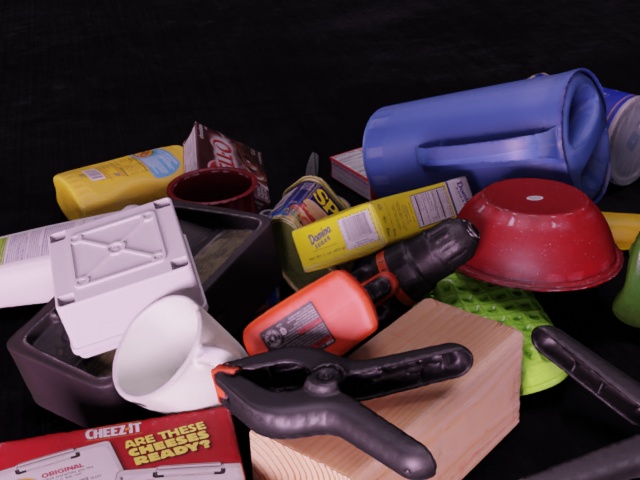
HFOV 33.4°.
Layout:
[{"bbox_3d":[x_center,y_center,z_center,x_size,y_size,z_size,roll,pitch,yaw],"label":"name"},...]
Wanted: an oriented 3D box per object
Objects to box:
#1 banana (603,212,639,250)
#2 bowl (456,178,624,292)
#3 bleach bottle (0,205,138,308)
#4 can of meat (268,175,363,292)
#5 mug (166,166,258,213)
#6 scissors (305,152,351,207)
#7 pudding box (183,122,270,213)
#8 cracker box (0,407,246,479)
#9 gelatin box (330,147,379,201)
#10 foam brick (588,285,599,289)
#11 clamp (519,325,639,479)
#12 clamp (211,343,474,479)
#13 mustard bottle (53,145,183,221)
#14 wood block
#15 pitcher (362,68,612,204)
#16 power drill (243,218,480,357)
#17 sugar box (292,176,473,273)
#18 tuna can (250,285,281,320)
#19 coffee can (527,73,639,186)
[{"bbox_3d":[0.270,-0.018,1.085,0.198,0.037,0.069,11,33,27],"label":"banana"},{"bbox_3d":[0.186,-0.013,0.935,0.162,0.055,0.162,0,24,0],"label":"bowl"},{"bbox_3d":[-0.298,0.026,1.056,0.250,0.068,0.102,-9,26,-4],"label":"bleach bottle"},{"bbox_3d":[-0.007,0.001,1.022,0.058,0.102,0.083,-34,12,35],"label":"can of meat"},{"bbox_3d":[-0.112,-0.015,1.086,0.093,0.081,0.117,10,30,25],"label":"mug"},{"bbox_3d":[0.006,-0.057,1.225,0.096,0.016,0.201,6,29,17],"label":"scissors"},{"bbox_3d":[-0.106,-0.076,1.194,0.090,0.039,0.113,25,25,-24],"label":"pudding box"},{"bbox_3d":[-0.120,0.202,0.672,0.164,0.072,0.214,-7,26,-10],"label":"cracker box"},{"bbox_3d":[0.065,-0.080,1.247,0.073,0.030,0.089,-21,32,-26],"label":"gelatin box"},{"bbox_3d":[0.223,0.014,1.013,0.078,0.053,0.051,-4,27,3],"label":"foam brick"},{"bbox_3d":[0.241,0.132,0.769,0.210,0.036,0.164,5,44,7],"label":"clamp"},{"bbox_3d":[0.015,0.096,0.697,0.172,0.039,0.120,11,29,26],"label":"clamp"},{"bbox_3d":[-0.201,-0.068,1.228,0.191,0.058,0.096,-19,31,-27],"label":"mustard bottle"},{"bbox_3d":[0.053,0.133,0.763,0.091,0.090,0.205,19,35,36],"label":"wood block"},{"bbox_3d":[0.163,-0.096,1.096,0.243,0.149,0.145,-3,55,35],"label":"pitcher"},{"bbox_3d":[0.033,0.048,0.837,0.185,0.057,0.187,-36,-7,20],"label":"power drill"},{"bbox_3d":[0.063,-0.018,0.985,0.094,0.048,0.175,-19,2,36],"label":"sugar box"},{"bbox_3d":[-0.081,0.043,1.021,0.086,0.034,0.086,-3,27,2],"label":"tuna can"},{"bbox_3d":[0.301,-0.129,1.226,0.102,0.103,0.141,-25,34,-35],"label":"coffee can"}]
